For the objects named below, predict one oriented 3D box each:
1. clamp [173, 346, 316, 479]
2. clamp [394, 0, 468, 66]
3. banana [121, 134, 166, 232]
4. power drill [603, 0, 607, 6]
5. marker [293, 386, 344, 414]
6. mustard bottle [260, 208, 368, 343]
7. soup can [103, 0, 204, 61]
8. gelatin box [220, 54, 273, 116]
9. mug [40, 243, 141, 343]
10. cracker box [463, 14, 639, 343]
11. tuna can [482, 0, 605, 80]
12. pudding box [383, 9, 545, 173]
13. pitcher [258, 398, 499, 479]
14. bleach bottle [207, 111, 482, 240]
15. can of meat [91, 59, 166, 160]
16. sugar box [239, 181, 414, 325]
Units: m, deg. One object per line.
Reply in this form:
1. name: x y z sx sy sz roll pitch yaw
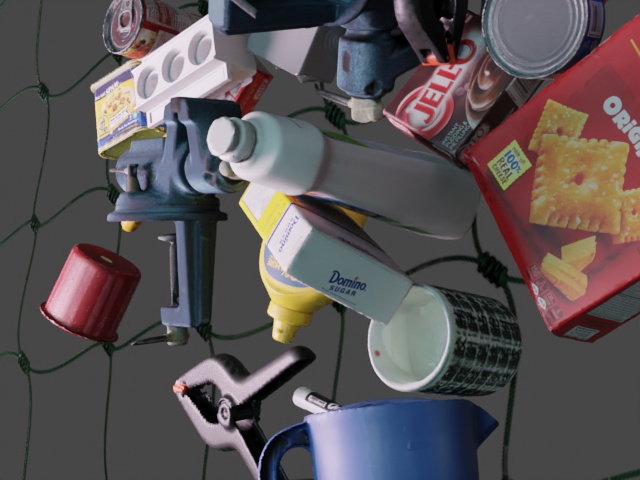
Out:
1. clamp: -0.073 0.172 1.007 0.210 0.036 0.164 3 93 52
2. clamp: 0.076 -0.218 0.819 0.039 0.120 0.171 7 107 47
3. banana: -0.160 -0.079 1.150 0.198 0.037 0.069 -31 60 37
4. power drill: 0.180 -0.268 0.834 0.188 0.057 0.185 46 114 40
5. marker: 0.022 0.157 0.934 0.121 0.020 0.020 20 96 45
6. mustard bottle: -0.007 0.001 0.966 0.096 0.058 0.192 22 98 35
7. soup can: -0.171 -0.220 1.142 0.069 0.102 0.068 -11 74 43
8. gelatin box: -0.095 -0.165 1.108 0.073 0.030 0.089 -56 49 20
9. mug: -0.250 0.054 1.188 0.081 0.093 0.117 -64 10 8
10. cracker box: 0.222 -0.052 0.740 0.214 0.071 0.164 -39 57 32
11. tuna can: 0.164 -0.160 0.782 0.086 0.033 0.086 5 97 39
12. pudding box: 0.119 -0.121 0.859 0.113 0.039 0.090 -51 48 -2
13. pitcher: 0.053 0.242 0.804 0.149 0.144 0.243 -15 74 39
14. bleach bottle: 0.013 -0.055 0.820 0.103 0.250 0.068 21 96 45
15. can of meat: -0.210 -0.145 1.200 0.102 0.057 0.084 -21 70 41
16. sugar box: 0.000 0.001 0.829 0.048 0.093 0.176 -58 22 11
